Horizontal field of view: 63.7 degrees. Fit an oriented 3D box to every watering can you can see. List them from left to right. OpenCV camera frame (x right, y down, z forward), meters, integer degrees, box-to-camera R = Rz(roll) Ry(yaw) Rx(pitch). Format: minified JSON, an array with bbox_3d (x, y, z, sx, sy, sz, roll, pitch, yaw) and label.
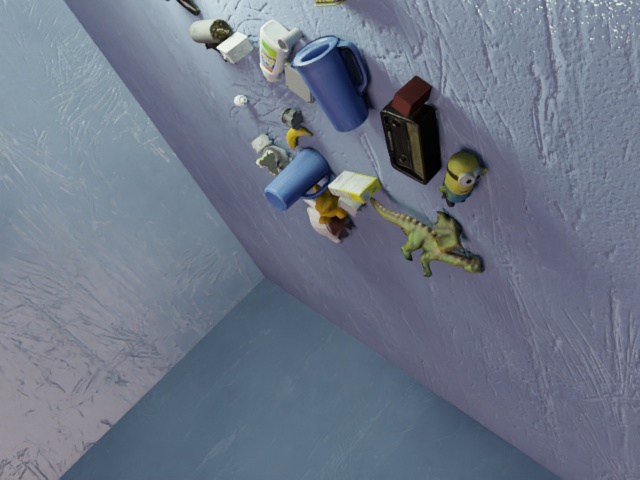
[{"bbox_3d":[0.007,-0.109,2.158,0.343,0.105,0.225,53,160,-23],"label":"watering can"}]

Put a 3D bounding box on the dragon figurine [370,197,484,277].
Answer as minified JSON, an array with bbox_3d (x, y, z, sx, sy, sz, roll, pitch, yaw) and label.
[{"bbox_3d":[0.348,-0.026,1.624,0.410,0.124,0.238,45,145,-2],"label":"dragon figurine"}]

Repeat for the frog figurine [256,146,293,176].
[{"bbox_3d":[-0.172,-0.327,2.131,0.138,0.121,0.160,11,-168,22],"label":"frog figurine"}]
